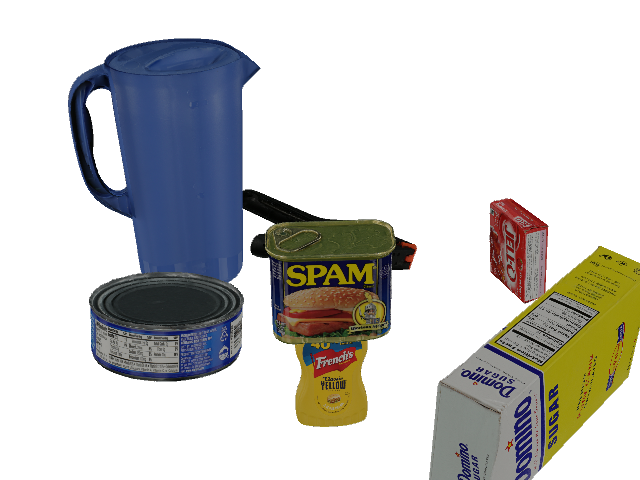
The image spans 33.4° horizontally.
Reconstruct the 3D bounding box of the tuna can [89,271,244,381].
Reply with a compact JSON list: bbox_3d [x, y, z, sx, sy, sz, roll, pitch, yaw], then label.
[{"bbox_3d":[-0.086,0.047,0.601,0.086,0.034,0.086,2,18,-1],"label":"tuna can"}]

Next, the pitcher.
[{"bbox_3d":[-0.149,-0.074,1.074,0.149,0.243,0.144,12,28,26],"label":"pitcher"}]

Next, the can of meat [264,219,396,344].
[{"bbox_3d":[0.008,0.034,0.854,0.102,0.084,0.057,-2,29,-1],"label":"can of meat"}]

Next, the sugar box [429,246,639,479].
[{"bbox_3d":[0.133,0.083,0.633,0.048,0.093,0.175,24,41,31],"label":"sugar box"}]

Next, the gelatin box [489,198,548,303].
[{"bbox_3d":[0.207,0.010,1.124,0.030,0.089,0.073,-14,30,-16],"label":"gelatin box"}]

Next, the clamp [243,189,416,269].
[{"bbox_3d":[0.008,0.001,1.201,0.210,0.036,0.164,15,20,-7],"label":"clamp"}]

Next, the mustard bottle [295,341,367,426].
[{"bbox_3d":[0.015,0.150,1.417,0.096,0.192,0.058,-2,17,-5],"label":"mustard bottle"}]
